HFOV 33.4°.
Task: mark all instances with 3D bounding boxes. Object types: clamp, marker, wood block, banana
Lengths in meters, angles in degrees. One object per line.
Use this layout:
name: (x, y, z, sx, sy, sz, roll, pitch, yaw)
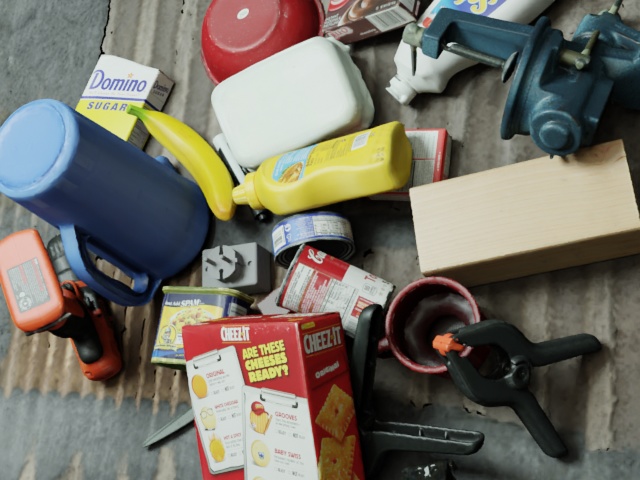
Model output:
clamp: (0.185, 0.114, 0.981, 0.039, 0.171, 0.120, -7, 53, 62)
marker: (-0.089, -0.070, 1.207, 0.020, 0.020, 0.121, -34, 65, 10)
wood block: (0.201, -0.020, 1.034, 0.206, 0.090, 0.091, -13, 70, 18)
banana: (-0.144, -0.087, 1.210, 0.198, 0.069, 0.037, 45, 126, 26)
clamp: (0.050, 0.182, 1.023, 0.164, 0.036, 0.210, 47, 124, 14)

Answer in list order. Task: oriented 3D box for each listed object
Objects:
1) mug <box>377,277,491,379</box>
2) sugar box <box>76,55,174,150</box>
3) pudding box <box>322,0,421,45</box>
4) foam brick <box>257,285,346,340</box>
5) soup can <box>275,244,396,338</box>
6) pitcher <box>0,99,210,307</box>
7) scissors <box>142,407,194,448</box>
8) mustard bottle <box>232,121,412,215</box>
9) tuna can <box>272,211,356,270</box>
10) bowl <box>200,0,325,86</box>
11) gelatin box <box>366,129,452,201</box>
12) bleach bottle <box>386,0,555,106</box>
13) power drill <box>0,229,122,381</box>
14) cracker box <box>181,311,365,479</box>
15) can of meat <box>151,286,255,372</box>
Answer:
mug: (0.109, 0.094, 1.041, 0.117, 0.081, 0.093, -22, 67, 15)
sugar box: (-0.254, -0.130, 1.280, 0.093, 0.048, 0.176, 19, 83, 26)
pudding box: (0.061, -0.269, 1.168, 0.114, 0.039, 0.090, -8, 60, 41)
foam brick: (-0.019, 0.085, 1.114, 0.053, 0.051, 0.078, -39, 64, 7)
soup can: (0.016, 0.055, 1.055, 0.102, 0.068, 0.068, 24, 84, 5)
pitcher: (-0.233, -0.042, 1.132, 0.145, 0.242, 0.149, -45, 57, 5)
scissors: (-0.112, 0.152, 1.153, 0.202, 0.016, 0.096, -20, 66, 16)
mustard bottle: (-0.004, -0.067, 1.104, 0.192, 0.058, 0.096, -13, 29, 22)
tuna can: (-0.007, 0.001, 1.116, 0.086, 0.086, 0.034, -16, 67, 17)
bowl: (-0.078, -0.248, 1.237, 0.162, 0.055, 0.162, -7, 72, 20)
gelatin box: (0.092, -0.079, 1.130, 0.089, 0.030, 0.073, 2, 75, 24)
bleach bottle: (0.171, -0.238, 1.127, 0.251, 0.068, 0.103, -46, 60, 6)
power drill: (-0.284, 0.053, 1.159, 0.057, 0.187, 0.184, -27, 69, 2)
cracker box: (-0.043, 0.180, 1.026, 0.164, 0.071, 0.214, -6, 93, 42)
can of meat: (-0.127, 0.097, 1.140, 0.102, 0.057, 0.084, 0, 71, 31)
